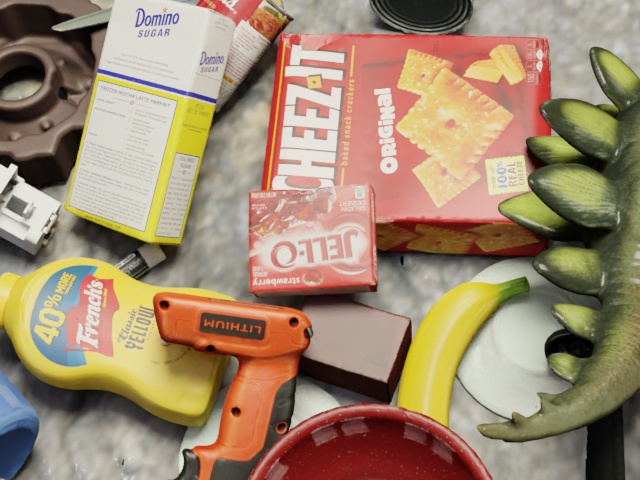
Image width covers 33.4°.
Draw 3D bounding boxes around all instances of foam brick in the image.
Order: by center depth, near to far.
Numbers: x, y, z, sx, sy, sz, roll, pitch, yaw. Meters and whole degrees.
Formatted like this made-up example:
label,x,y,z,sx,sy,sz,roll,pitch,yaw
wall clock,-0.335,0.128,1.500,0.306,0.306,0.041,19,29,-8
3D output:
label,x,y,z,sx,sy,sz,roll,pitch,yaw
foam brick,0.022,0.076,0.765,0.078,0.051,0.053,18,69,12

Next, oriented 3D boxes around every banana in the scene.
label,x,y,z,sx,sy,sz,roll,pitch,yaw
banana,0.087,0.108,0.744,0.070,0.037,0.197,10,74,29

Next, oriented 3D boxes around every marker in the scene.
label,x,y,z,sx,sy,sz,roll,pitch,yaw
marker,-0.173,0.040,0.815,0.121,0.020,0.020,-35,68,-11

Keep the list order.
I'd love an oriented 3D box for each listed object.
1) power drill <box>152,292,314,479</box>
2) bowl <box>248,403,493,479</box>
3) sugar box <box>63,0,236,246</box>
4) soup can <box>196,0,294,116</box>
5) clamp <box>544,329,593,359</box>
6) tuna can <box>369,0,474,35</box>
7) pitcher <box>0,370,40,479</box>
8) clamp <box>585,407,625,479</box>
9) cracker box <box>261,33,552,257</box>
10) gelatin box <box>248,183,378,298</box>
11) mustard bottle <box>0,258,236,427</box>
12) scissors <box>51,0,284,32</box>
label,x,y,z,sx,sy,sz,roll,pitch,yaw
power drill,-0.082,0.130,0.698,0.184,0.057,0.187,7,90,-8
bowl,0.031,0.183,0.642,0.162,0.055,0.162,-2,65,5
sugar box,-0.129,-0.092,0.808,0.093,0.048,0.176,19,94,28
soup can,-0.078,-0.159,0.854,0.068,0.068,0.102,43,99,20
clamp,0.253,0.066,0.724,0.171,0.039,0.120,-23,35,-21
tuna can,0.084,-0.205,0.869,0.086,0.086,0.033,9,65,9
pitcher,-0.322,0.090,0.749,0.243,0.144,0.149,41,115,17
clamp,0.157,0.191,0.669,0.210,0.165,0.036,57,36,-11
cracker box,0.068,-0.076,0.819,0.214,0.072,0.164,2,66,7
gelatin box,-0.005,0.001,0.747,0.089,0.030,0.073,-3,78,7
mustard bottle,-0.160,0.063,0.766,0.191,0.058,0.096,16,63,3
scissors,-0.113,-0.188,0.886,0.096,0.016,0.201,45,59,12
